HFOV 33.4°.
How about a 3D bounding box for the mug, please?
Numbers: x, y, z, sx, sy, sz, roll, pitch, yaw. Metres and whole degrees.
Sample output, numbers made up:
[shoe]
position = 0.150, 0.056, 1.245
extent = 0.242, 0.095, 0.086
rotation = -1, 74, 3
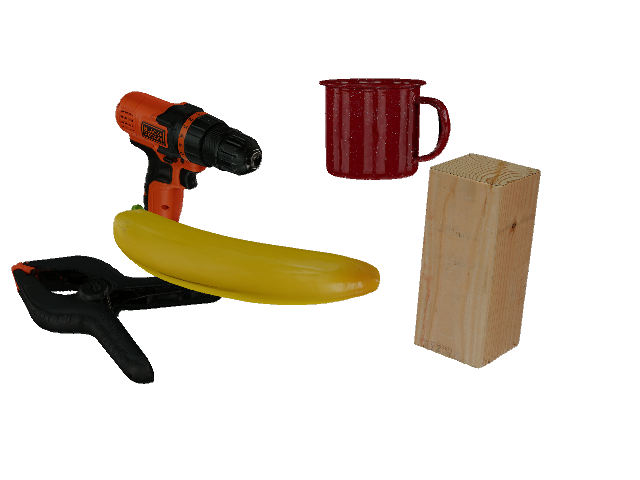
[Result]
[mug]
position = 0.056, -0.097, 0.926
extent = 0.117, 0.081, 0.093
rotation = 5, 13, 23

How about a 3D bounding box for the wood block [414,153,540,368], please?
[wood block]
position = 0.170, 0.020, 1.164
extent = 0.090, 0.206, 0.090
rotation = 19, 25, 35

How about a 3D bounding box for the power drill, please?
[power drill]
position = -0.136, -0.051, 1.118
extent = 0.185, 0.188, 0.057
rotation = 25, 36, 32

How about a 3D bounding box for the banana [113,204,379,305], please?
[banana]
position = -0.062, 0.008, 0.672
extent = 0.198, 0.037, 0.069
rotation = 17, 35, 27

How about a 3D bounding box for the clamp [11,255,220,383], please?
[clamp]
position = -0.166, 0.046, 0.858
extent = 0.172, 0.039, 0.120
rotation = 23, 38, 25
